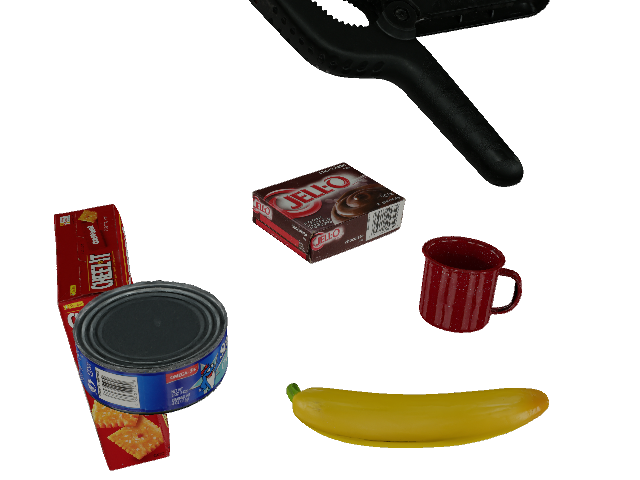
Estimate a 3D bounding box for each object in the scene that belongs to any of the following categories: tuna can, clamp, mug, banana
[{"bbox_3d":[-0.095,0.060,0.603,0.086,0.034,0.086,0,31,0],"label":"tuna can"},{"bbox_3d":[0.049,-0.124,0.676,0.209,0.164,0.036,14,-31,-12],"label":"clamp"},{"bbox_3d":[0.167,0.052,1.201,0.117,0.081,0.093,7,24,4],"label":"mug"},{"bbox_3d":[0.062,0.121,0.765,0.198,0.037,0.069,2,28,15],"label":"banana"}]

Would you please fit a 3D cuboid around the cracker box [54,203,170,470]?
[{"bbox_3d":[-0.209,0.095,1.075,0.072,0.214,0.164,-12,34,-8],"label":"cracker box"}]

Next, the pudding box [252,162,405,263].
[{"bbox_3d":[0.007,-0.028,0.982,0.113,0.039,0.090,-18,38,-35],"label":"pudding box"}]
